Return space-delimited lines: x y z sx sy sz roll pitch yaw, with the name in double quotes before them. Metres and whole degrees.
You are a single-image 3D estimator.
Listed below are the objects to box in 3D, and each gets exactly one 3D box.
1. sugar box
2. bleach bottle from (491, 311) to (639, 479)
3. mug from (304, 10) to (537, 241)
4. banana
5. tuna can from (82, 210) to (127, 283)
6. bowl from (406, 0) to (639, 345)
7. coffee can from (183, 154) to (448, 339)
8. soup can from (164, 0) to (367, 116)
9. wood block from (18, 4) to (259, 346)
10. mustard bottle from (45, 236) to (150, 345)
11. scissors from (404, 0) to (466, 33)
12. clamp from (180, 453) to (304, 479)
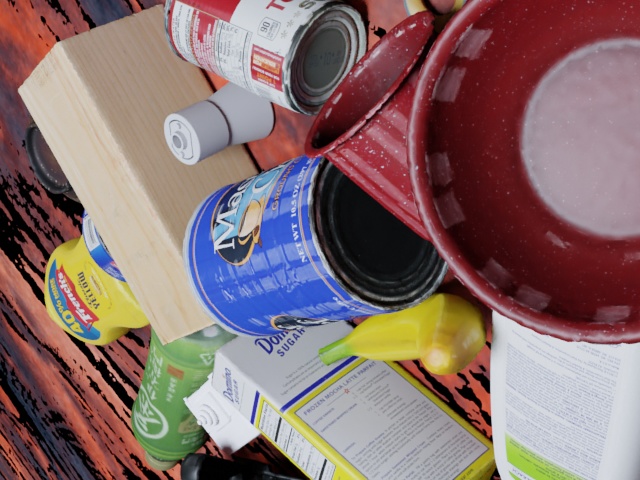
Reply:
"sugar box" 0.021 0.116 0.699 0.176 0.093 0.048 38 138 28
"bleach bottle" 0.132 0.097 0.582 0.103 0.068 0.251 31 137 33
"mug" 0.060 -0.058 0.527 0.081 0.093 0.117 39 134 -17
"banana" 0.058 0.057 0.616 0.037 0.069 0.198 54 163 -3
"tuna can" -0.132 -0.011 0.793 0.034 0.086 0.086 -26 94 55
"bowl" 0.120 -0.040 0.448 0.162 0.055 0.162 4 100 26
"coffee can" -0.004 0.001 0.638 0.141 0.102 0.103 -17 101 53
"soup can" -0.032 -0.119 0.618 0.102 0.068 0.068 29 134 33
"wood block" -0.109 -0.044 0.740 0.090 0.090 0.206 -26 94 54
"mustard bottle" -0.192 0.041 0.922 0.192 0.058 0.096 -25 93 54
"scissors" 0.069 -0.174 0.506 0.096 0.016 0.202 13 123 45
"clamp" -0.045 0.194 0.838 0.164 0.036 0.210 18 166 -14
